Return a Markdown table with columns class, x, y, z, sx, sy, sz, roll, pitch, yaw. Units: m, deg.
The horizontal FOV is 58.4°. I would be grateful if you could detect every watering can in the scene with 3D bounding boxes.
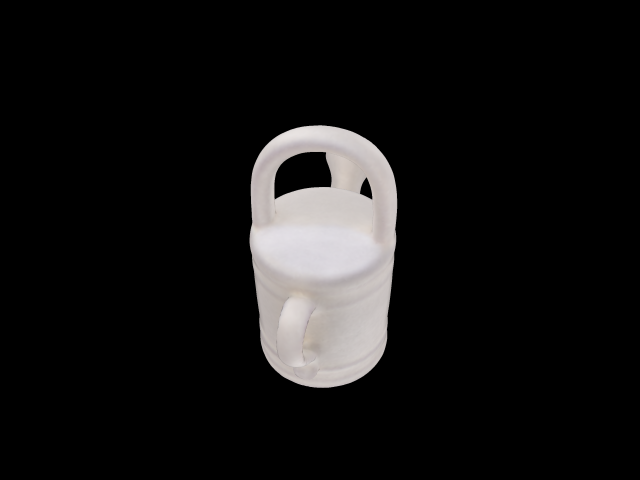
| class | x | y | z | sx | sy | sz | roll | pitch | yaw |
| --- | --- | --- | --- | --- | --- | --- | --- | --- | --- |
| watering can | 0.001 | 0.001 | 0.400 | 0.101 | 0.194 | 0.172 | -5 | 43 | -6 |
